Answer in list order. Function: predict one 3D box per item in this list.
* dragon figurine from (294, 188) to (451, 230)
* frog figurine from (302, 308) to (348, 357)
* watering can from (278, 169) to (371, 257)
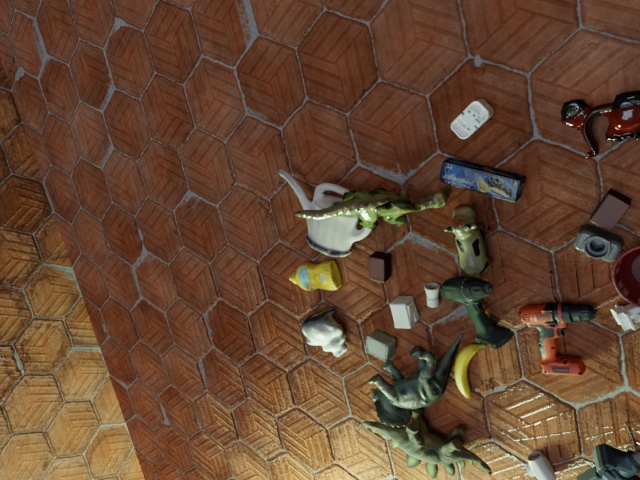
[{"bbox_3d":[0.152,-0.092,1.366,0.242,0.411,0.122,165,96,-76],"label":"dragon figurine"},{"bbox_3d":[0.016,0.320,1.720,0.136,0.123,0.160,-23,82,19],"label":"frog figurine"},{"bbox_3d":[0.005,-0.080,1.586,0.350,0.105,0.220,25,120,25],"label":"watering can"}]
